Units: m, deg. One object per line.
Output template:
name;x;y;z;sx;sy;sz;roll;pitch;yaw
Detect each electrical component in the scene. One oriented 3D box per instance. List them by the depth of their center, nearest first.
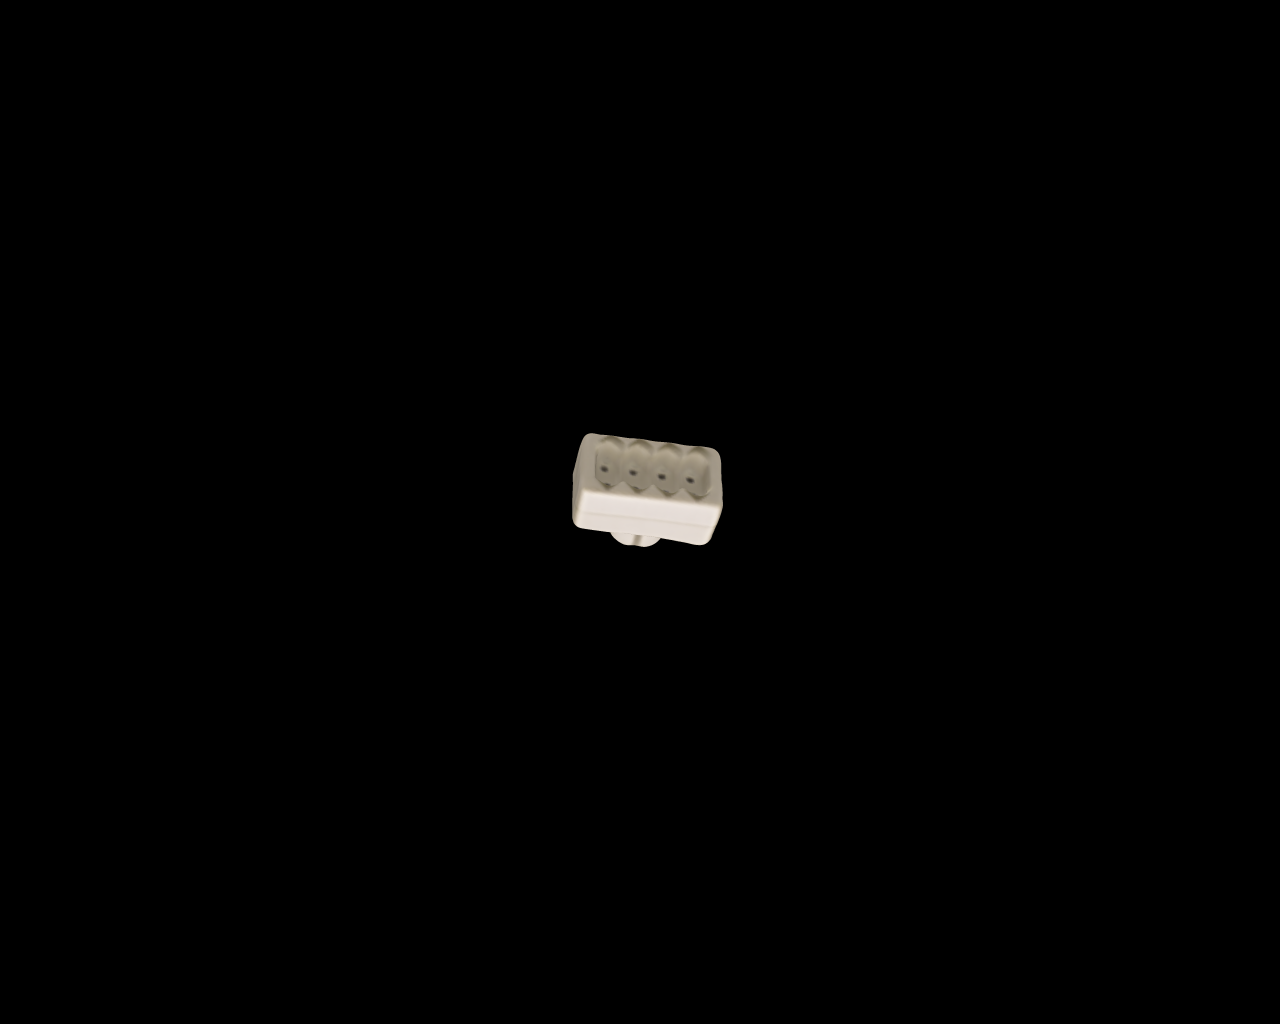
electrical component;0.001;-0.003;0.650;0.083;0.047;0.075;7;-39;-9
